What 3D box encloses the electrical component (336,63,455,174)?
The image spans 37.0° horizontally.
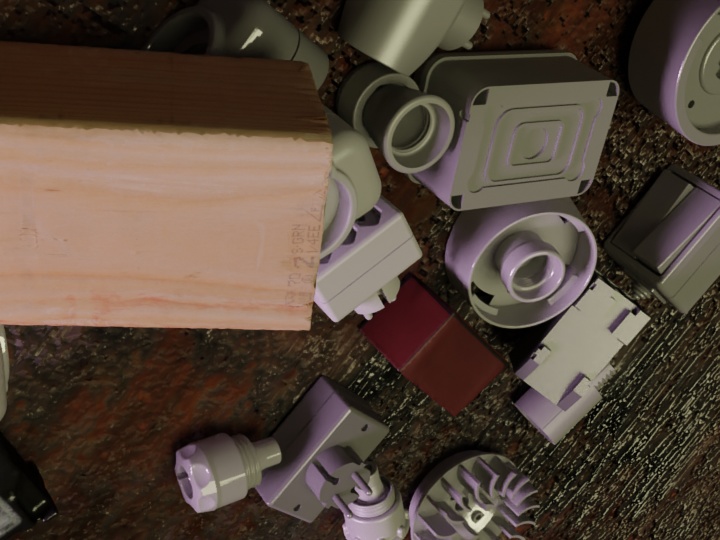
[{"bbox_3d":[0.018,-0.084,0.583,0.045,0.055,0.045,-19,129,-25],"label":"electrical component"}]

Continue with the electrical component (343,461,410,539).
[{"bbox_3d":[0.008,0.163,0.758,0.048,0.048,0.062,-24,124,-21],"label":"electrical component"}]

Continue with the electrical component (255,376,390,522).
[{"bbox_3d":[-0.019,0.127,0.689,0.083,0.076,0.047,-50,135,4],"label":"electrical component"}]

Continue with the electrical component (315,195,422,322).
[{"bbox_3d":[0.000,0.000,0.634,0.066,0.047,0.076,-38,135,-8],"label":"electrical component"}]

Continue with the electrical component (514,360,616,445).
[{"bbox_3d":[0.161,0.089,0.817,0.081,0.043,0.043,-44,135,-2],"label":"electrical component"}]

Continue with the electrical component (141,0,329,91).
[{"bbox_3d":[-0.070,-0.086,0.517,0.095,0.054,0.059,-51,135,6],"label":"electrical component"}]

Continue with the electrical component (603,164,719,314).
[{"bbox_3d":[0.224,-0.019,0.773,0.096,0.062,0.061,-50,135,4],"label":"electrical component"}]

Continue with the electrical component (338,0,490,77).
[{"bbox_3d":[0.038,-0.140,0.566,0.079,0.043,0.077,18,109,-42],"label":"electrical component"}]

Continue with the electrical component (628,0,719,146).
[{"bbox_3d":[0.221,-0.141,0.686,0.108,0.060,0.108,-19,129,-25],"label":"electrical component"}]

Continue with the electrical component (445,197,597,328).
[{"bbox_3d":[0.105,-0.013,0.707,0.099,0.064,0.099,-10,127,-14],"label":"electrical component"}]

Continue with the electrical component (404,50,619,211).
[{"bbox_3d":[0.085,-0.085,0.629,0.113,0.057,0.078,-9,125,-32],"label":"electrical component"}]

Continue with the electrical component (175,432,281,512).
[{"bbox_3d":[-0.080,0.121,0.664,0.062,0.043,0.043,-16,128,-28],"label":"electrical component"}]

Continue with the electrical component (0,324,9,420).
[{"bbox_3d":[-0.194,0.032,0.480,0.059,0.095,0.053,-13,126,-29],"label":"electrical component"}]

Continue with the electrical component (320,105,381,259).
[{"bbox_3d":[-0.040,-0.040,0.568,0.095,0.059,0.053,-33,134,-13],"label":"electrical component"}]
